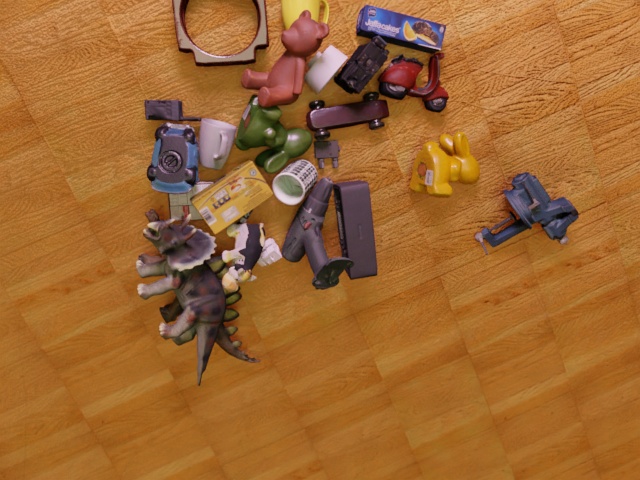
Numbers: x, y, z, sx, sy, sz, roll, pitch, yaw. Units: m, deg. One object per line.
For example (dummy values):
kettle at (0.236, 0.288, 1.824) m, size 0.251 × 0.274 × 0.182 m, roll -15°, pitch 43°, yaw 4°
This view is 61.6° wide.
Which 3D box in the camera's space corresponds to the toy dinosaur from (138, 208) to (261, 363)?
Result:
toy dinosaur at (-0.295, 0.129, 1.309) m, size 0.199 × 0.105 × 0.470 m, roll -23°, pitch 109°, yaw -6°

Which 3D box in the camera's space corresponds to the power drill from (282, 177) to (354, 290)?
power drill at (-0.003, -0.004, 1.258) m, size 0.086 × 0.207 × 0.232 m, roll 2°, pitch 134°, yaw -43°

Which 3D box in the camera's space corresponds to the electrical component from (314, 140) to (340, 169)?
electrical component at (0.018, -0.221, 1.315) m, size 0.063 × 0.021 × 0.094 m, roll -5°, pitch 102°, yaw -7°

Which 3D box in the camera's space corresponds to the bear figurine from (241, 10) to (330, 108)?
bear figurine at (-0.070, -0.391, 1.156) m, size 0.132 × 0.120 × 0.195 m, roll -9°, pitch 139°, yaw -39°

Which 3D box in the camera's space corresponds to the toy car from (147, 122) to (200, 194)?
toy car at (-0.330, -0.182, 1.232) m, size 0.109 × 0.103 × 0.161 m, roll 3°, pitch 88°, yaw -4°

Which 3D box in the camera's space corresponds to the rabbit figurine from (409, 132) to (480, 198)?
rabbit figurine at (0.321, -0.184, 1.335) m, size 0.173 × 0.122 × 0.162 m, roll 1°, pitch 93°, yaw -22°

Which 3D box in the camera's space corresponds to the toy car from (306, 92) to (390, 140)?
toy car at (0.065, -0.297, 1.288) m, size 0.202 × 0.053 × 0.089 m, roll -12°, pitch 87°, yaw -9°

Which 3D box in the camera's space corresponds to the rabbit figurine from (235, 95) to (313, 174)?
rabbit figurine at (-0.100, -0.233, 1.251) m, size 0.170 × 0.121 × 0.159 m, roll 19°, pitch 102°, yaw -27°

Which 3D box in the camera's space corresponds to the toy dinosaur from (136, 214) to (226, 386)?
toy dinosaur at (-0.282, 0.122, 1.200) m, size 0.192 × 0.131 × 0.404 m, roll -24°, pitch 112°, yaw -1°

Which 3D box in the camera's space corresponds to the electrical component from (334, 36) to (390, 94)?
electrical component at (0.099, -0.404, 1.238) m, size 0.058 × 0.115 × 0.134 m, roll 37°, pitch 95°, yaw -18°

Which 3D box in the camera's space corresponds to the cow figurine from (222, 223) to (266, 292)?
cow figurine at (-0.174, 0.041, 1.257) m, size 0.098 × 0.068 × 0.167 m, roll -4°, pitch 68°, yaw 25°

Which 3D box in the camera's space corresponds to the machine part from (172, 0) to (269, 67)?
machine part at (-0.218, -0.490, 1.190) m, size 0.201 × 0.087 × 0.201 m, roll -6°, pitch 105°, yaw -6°

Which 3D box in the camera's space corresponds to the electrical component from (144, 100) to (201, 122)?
electrical component at (-0.333, -0.293, 1.223) m, size 0.119 × 0.075 × 0.047 m, roll -1°, pitch 103°, yaw -4°

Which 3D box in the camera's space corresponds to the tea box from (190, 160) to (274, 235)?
tea box at (-0.206, -0.102, 1.254) m, size 0.170 × 0.068 × 0.098 m, roll -34°, pitch 109°, yaw -9°

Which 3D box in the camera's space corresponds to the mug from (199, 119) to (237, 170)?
mug at (-0.238, -0.215, 1.242) m, size 0.081 × 0.110 × 0.107 m, roll 2°, pitch 114°, yaw -34°

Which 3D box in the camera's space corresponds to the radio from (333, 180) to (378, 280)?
radio at (0.085, -0.030, 1.310) m, size 0.073 × 0.131 × 0.229 m, roll -7°, pitch 104°, yaw -6°

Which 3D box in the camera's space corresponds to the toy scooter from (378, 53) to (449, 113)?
toy scooter at (0.233, -0.391, 1.281) m, size 0.184 × 0.075 × 0.135 m, roll 13°, pitch 101°, yaw -14°

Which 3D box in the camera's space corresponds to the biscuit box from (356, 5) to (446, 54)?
biscuit box at (0.188, -0.491, 1.258) m, size 0.203 × 0.063 × 0.059 m, roll 10°, pitch 100°, yaw -10°

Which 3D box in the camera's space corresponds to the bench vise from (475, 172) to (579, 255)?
bench vise at (0.521, -0.048, 1.381) m, size 0.240 × 0.129 × 0.223 m, roll -35°, pitch 116°, yaw 22°
